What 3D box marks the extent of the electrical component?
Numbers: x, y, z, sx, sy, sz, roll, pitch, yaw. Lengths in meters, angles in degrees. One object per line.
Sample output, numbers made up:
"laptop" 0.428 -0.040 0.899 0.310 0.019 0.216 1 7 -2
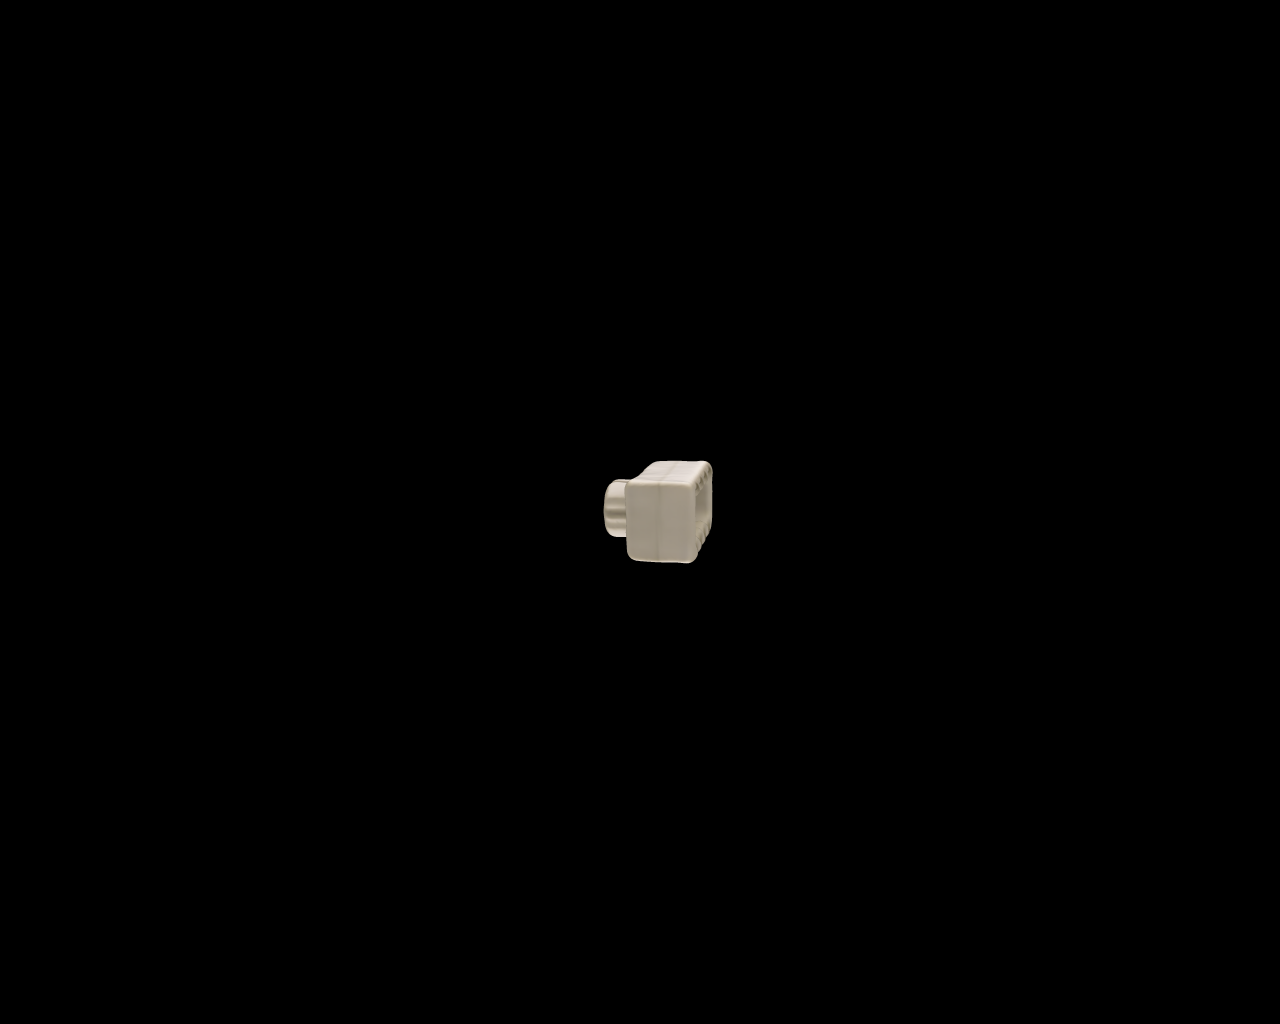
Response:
"electrical component" 0.001 -0.003 0.650 0.076 0.047 0.083 2 12 11
